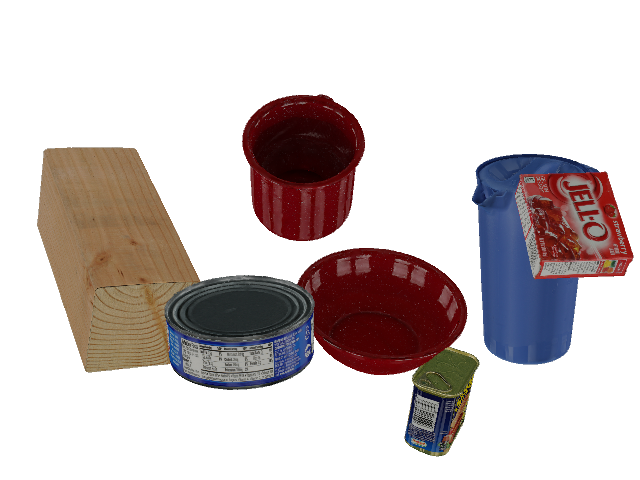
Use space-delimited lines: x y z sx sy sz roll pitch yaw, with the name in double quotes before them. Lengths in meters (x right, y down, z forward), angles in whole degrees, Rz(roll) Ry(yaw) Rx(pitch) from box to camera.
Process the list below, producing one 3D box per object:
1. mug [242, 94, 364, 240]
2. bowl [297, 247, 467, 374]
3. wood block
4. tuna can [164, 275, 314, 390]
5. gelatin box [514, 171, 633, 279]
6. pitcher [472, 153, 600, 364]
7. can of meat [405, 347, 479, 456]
"mug" -0.011 -0.063 0.845 0.093 0.117 0.081 11 -35 6
"bowl" 0.054 0.076 1.009 0.162 0.055 0.162 4 37 -3
"wood block" -0.183 0.010 0.941 0.090 0.091 0.206 -3 37 -26
"tuna can" -0.046 0.052 0.613 0.086 0.034 0.086 -1 21 0
"gelatin box" 0.198 -0.013 0.842 0.073 0.089 0.030 -2 -37 -4
"pitcher" 0.265 0.021 1.305 0.149 0.243 0.145 3 25 14
"can of meat" 0.134 0.180 1.195 0.057 0.084 0.102 16 26 18
